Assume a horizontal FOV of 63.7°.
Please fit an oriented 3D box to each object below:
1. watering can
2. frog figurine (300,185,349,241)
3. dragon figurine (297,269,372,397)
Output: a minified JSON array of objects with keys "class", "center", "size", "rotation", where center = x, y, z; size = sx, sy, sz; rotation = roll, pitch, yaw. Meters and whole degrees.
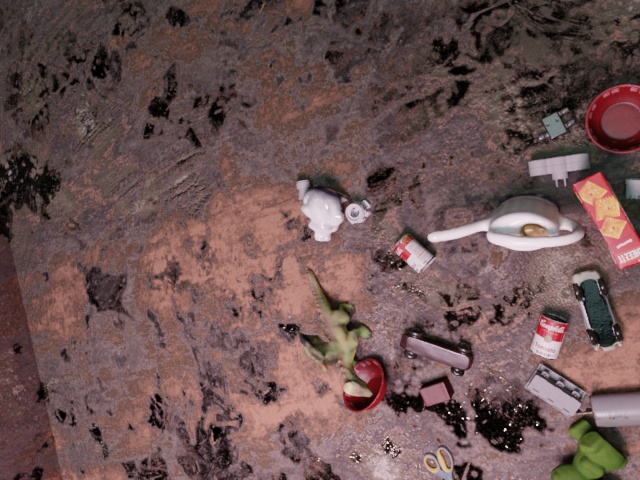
[{"class":"watering can","center":[0.457,-0.040,1.268],"size":[0.347,0.228,0.102],"rotation":[2,113,26]},{"class":"frog figurine","center":[0.005,-0.077,1.540],"size":[0.137,0.122,0.159],"rotation":[19,91,3]},{"class":"dragon figurine","center":[0.022,0.268,1.476],"size":[0.120,0.243,0.414],"rotation":[-44,73,23]}]
